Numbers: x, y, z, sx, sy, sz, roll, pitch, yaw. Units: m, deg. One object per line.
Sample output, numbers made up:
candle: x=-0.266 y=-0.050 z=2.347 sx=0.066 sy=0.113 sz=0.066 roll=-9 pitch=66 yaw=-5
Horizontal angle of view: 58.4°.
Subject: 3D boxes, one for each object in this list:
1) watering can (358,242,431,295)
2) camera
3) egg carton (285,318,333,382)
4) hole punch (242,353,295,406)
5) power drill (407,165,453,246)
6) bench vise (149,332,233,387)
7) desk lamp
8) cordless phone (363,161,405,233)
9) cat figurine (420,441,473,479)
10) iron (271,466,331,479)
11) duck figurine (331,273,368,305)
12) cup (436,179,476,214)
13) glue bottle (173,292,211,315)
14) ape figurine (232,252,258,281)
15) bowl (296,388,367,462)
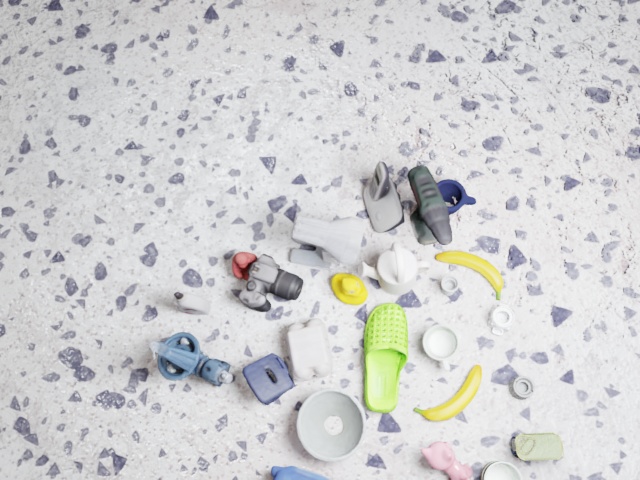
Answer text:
watering can: x=0.185 y=0.071 z=1.421 sx=0.173 sy=0.194 sz=0.101 roll=-27 pitch=70 yaw=-3
camera: x=-0.122 y=0.120 z=1.488 sx=0.136 sy=0.101 sz=0.143 roll=19 pitch=74 yaw=12
egg carton: x=-0.027 y=0.275 z=1.441 sx=0.107 sy=0.069 sz=0.150 roll=-14 pitch=70 yaw=2
hole punch: x=-0.126 y=0.341 z=1.418 sx=0.101 sy=0.091 sz=0.108 roll=-34 pitch=71 yaw=-5
power drill: x=0.278 y=-0.064 z=1.449 sx=0.075 sy=0.208 sz=0.229 roll=-17 pitch=70 yaw=1
bench vise: x=-0.314 y=0.283 z=1.391 sx=0.207 sy=0.220 sz=0.121 roll=4 pitch=72 yaw=8
desk lamp: x=0.013 y=0.005 z=1.452 sx=0.203 sy=0.214 sz=0.118 roll=9 pitch=72 yaw=9
cordless phone: x=0.167 y=-0.112 z=1.490 sx=0.094 sy=0.185 sz=0.147 roll=-19 pitch=70 yaw=0
cat figurine: x=0.290 y=0.506 z=1.301 sx=0.127 sy=0.118 sz=0.067 roll=41 pitch=80 yaw=17
iron: x=-0.007 y=0.595 z=1.292 sx=0.258 sy=0.141 sz=0.119 roll=12 pitch=73 yaw=10
duck figurine: x=0.074 y=0.119 z=1.474 sx=0.104 sy=0.086 sz=0.077 roll=35 pitch=78 yaw=16
cup: x=0.349 y=-0.100 z=1.513 sx=0.117 sy=0.095 sz=0.092 roll=11 pitch=73 yaw=10
glue bottle: x=-0.338 y=0.157 z=1.461 sx=0.078 sy=0.173 sz=0.037 roll=-2 pitch=71 yaw=6
ape figurine: x=-0.204 y=0.060 z=1.522 sx=0.078 sy=0.092 sz=0.076 roll=-31 pitch=71 yaw=-4
bowl: x=0.030 y=0.443 z=1.375 sx=0.167 sy=0.075 sz=0.167 roll=-2 pitch=71 yaw=6
